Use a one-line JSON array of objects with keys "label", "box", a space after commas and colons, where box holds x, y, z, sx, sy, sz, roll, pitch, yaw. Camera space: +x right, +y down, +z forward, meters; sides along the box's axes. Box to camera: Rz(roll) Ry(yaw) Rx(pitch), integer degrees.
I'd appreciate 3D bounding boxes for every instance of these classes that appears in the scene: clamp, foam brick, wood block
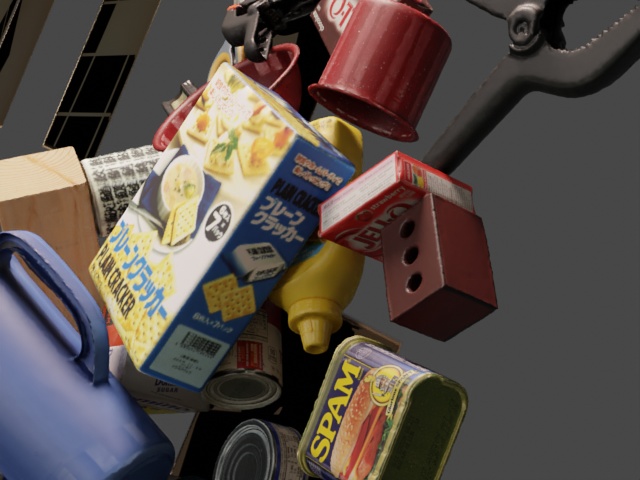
[{"label": "clamp", "box": [-0.040, -0.220, 1.032, 0.120, 0.039, 0.172, -30, 26, -8]}, {"label": "foam brick", "box": [0.078, 0.018, 0.712, 0.053, 0.051, 0.078, -39, 41, 37]}, {"label": "clamp", "box": [0.137, -0.144, 0.705, 0.210, 0.036, 0.164, -18, 77, 42]}, {"label": "wood block", "box": [-0.272, 0.021, 1.097, 0.091, 0.090, 0.206, -126, 27, -54]}]

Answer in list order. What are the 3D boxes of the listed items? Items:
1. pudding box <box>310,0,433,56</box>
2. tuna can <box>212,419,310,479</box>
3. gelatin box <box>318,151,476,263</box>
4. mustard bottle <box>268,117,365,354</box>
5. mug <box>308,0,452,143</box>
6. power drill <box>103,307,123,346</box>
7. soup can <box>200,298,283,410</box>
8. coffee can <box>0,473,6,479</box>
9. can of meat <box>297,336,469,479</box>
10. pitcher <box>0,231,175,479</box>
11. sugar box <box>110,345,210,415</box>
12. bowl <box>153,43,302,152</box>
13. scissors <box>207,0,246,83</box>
[{"label": "pudding box", "box": [0.042, -0.194, 0.911, 0.090, 0.039, 0.113, -51, 35, 25]}, {"label": "tuna can", "box": [-0.046, 0.181, 0.813, 0.086, 0.033, 0.086, -34, 44, 41]}, {"label": "gelatin box", "box": [0.053, -0.019, 0.753, 0.089, 0.073, 0.030, -34, 45, 41]}, {"label": "mustard bottle", "box": [-0.005, 0.001, 0.840, 0.096, 0.058, 0.191, -31, 46, 37]}, {"label": "mug", "box": [0.050, -0.130, 0.827, 0.117, 0.093, 0.081, 72, -138, -83]}, {"label": "power drill", "box": [-0.136, 0.038, 1.014, 0.188, 0.057, 0.184, -25, 50, 47]}, {"label": "soup can", "box": [-0.064, 0.079, 0.872, 0.069, 0.068, 0.102, -37, 43, 39]}, {"label": "coffee can", "box": [-0.244, 0.207, 0.990, 0.103, 0.140, 0.103, -34, 45, 42]}, {"label": "can of meat", "box": [0.041, 0.124, 0.698, 0.084, 0.057, 0.102, 19, 88, 56]}, {"label": "pitcher", "box": [-0.228, 0.119, 0.866, 0.144, 0.149, 0.243, -40, 68, -23]}, {"label": "sugar box", "box": [-0.181, 0.133, 0.988, 0.177, 0.093, 0.048, -11, 62, 54]}, {"label": "bowl", "box": [-0.073, -0.112, 0.982, 0.162, 0.055, 0.162, -29, 23, 14]}, {"label": "scissors", "box": [-0.098, -0.225, 1.160, 0.096, 0.016, 0.202, -46, 38, 24]}]
